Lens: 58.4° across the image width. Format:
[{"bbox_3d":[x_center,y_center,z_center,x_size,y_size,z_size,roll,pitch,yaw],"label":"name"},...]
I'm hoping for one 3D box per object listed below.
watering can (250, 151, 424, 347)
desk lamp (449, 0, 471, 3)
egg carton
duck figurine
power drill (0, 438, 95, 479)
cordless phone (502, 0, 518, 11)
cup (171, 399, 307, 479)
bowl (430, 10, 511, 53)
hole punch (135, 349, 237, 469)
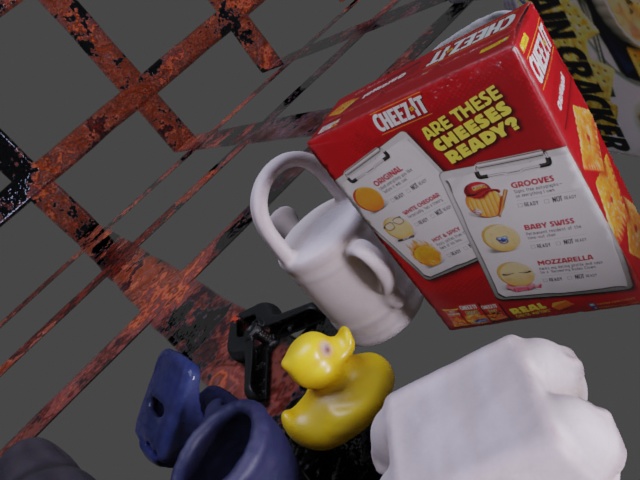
[{"bbox_3d":[0.004,0.004,0.550,0.172,0.194,0.101,-12,36,46],"label":"watering can"},{"bbox_3d":[0.240,-0.252,0.631,0.202,0.214,0.118,-14,35,45],"label":"desk lamp"},{"bbox_3d":[0.099,0.126,0.349,0.150,0.069,0.107,-32,25,17],"label":"egg carton"},{"bbox_3d":[0.002,0.119,0.485,0.104,0.086,0.077,-41,24,-4],"label":"duck figurine"},{"bbox_3d":[-0.077,0.207,0.290,0.076,0.209,0.228,-47,25,-17],"label":"power drill"},{"bbox_3d":[0.281,-0.348,0.777,0.094,0.185,0.147,-38,24,3],"label":"cordless phone"},{"bbox_3d":[-0.054,0.180,0.446,0.092,0.095,0.117,-40,24,-2],"label":"cup"},{"bbox_3d":[0.223,-0.252,0.831,0.167,0.075,0.167,-32,25,17],"label":"bowl"},{"bbox_3d":[-0.149,0.178,0.593,0.101,0.091,0.108,-50,26,-22],"label":"hole punch"}]
